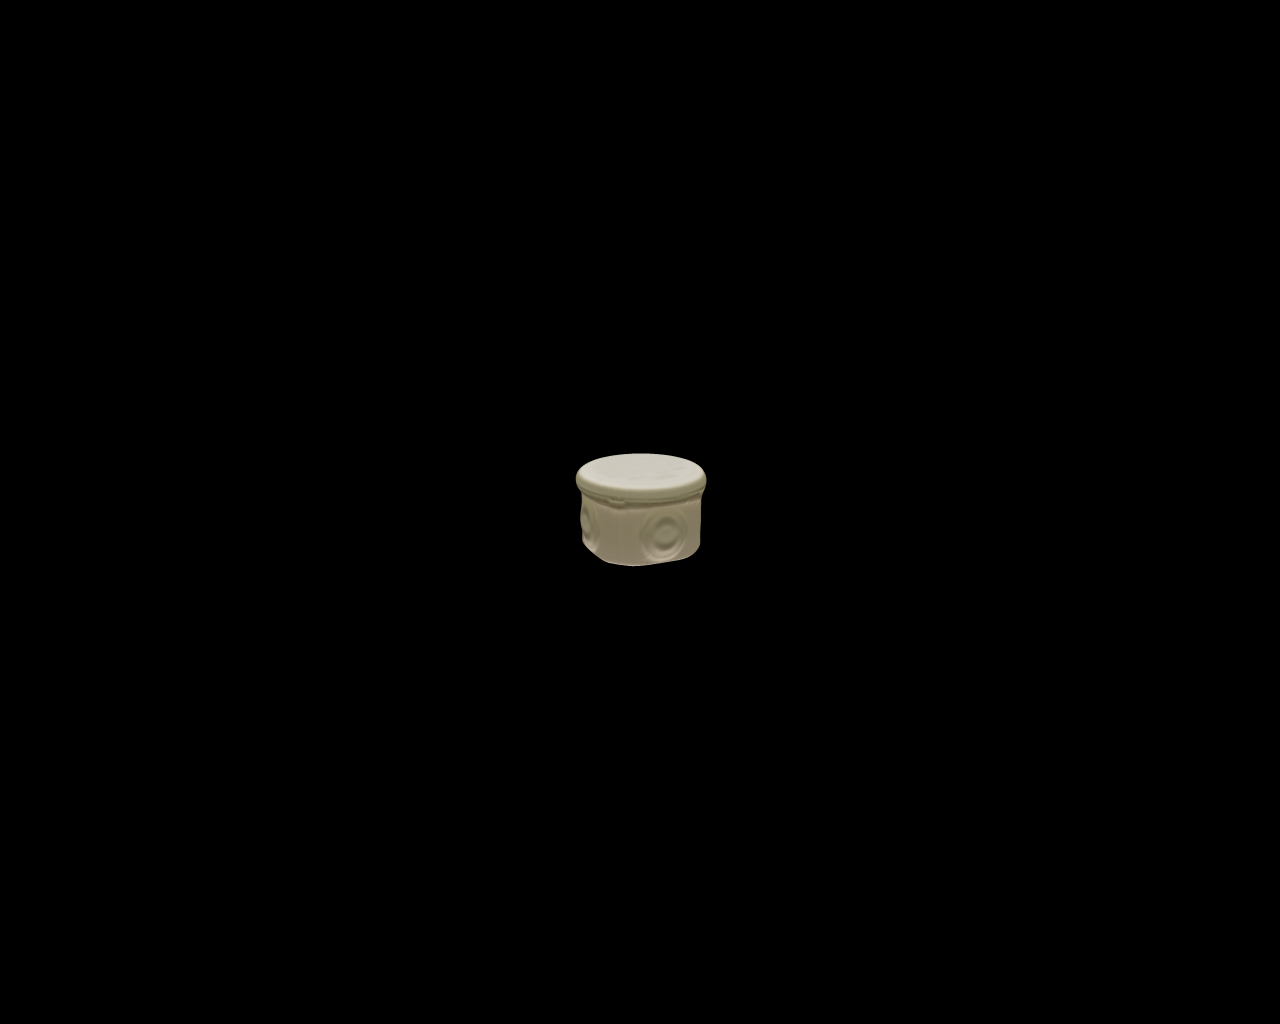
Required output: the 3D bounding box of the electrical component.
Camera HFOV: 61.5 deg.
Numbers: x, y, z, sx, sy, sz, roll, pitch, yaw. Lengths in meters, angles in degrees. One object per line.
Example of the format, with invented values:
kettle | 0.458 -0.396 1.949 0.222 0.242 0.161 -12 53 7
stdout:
electrical component | 0.001 -0.003 0.650 0.080 0.051 0.080 0 18 0
